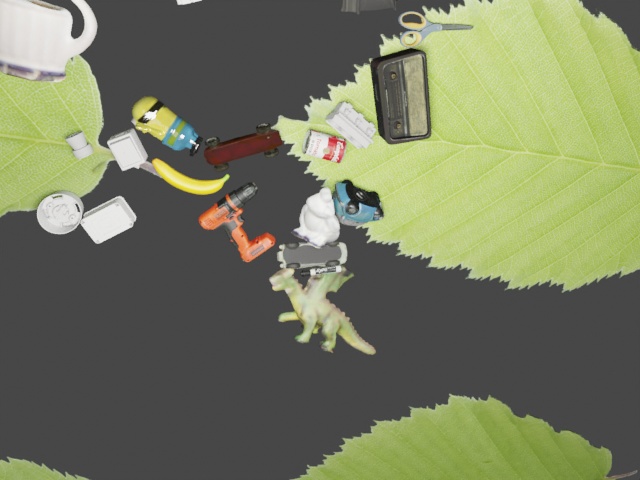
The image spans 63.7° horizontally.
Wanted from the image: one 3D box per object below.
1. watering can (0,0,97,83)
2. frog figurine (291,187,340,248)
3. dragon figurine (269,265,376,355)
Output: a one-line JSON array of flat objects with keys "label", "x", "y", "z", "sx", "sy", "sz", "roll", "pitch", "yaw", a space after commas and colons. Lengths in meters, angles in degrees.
[{"label": "watering can", "x": -0.666, "y": -0.464, "z": 1.101, "sx": 0.347, "sy": 0.221, "sz": 0.106, "roll": 10, "pitch": 21, "yaw": -16}, {"label": "frog figurine", "x": 0.004, "y": -0.070, "z": 1.393, "sx": 0.122, "sy": 0.157, "sz": 0.139, "roll": 8, "pitch": 21, "yaw": -32}, {"label": "dragon figurine", "x": 0.027, "y": 0.190, "z": 1.534, "sx": 0.408, "sy": 0.241, "sz": 0.123, "roll": 19, "pitch": 10, "yaw": -20}]
